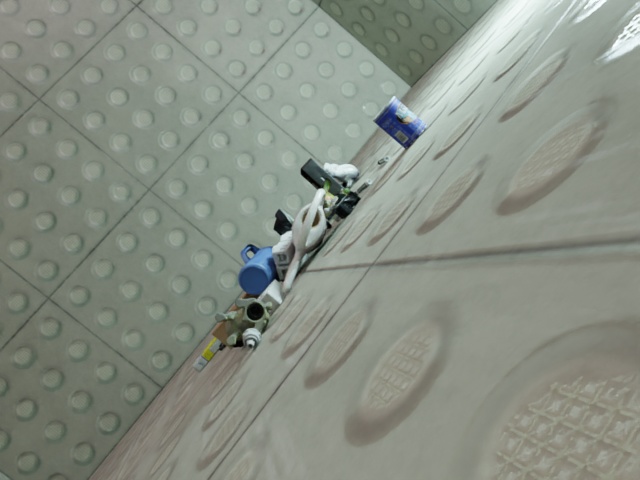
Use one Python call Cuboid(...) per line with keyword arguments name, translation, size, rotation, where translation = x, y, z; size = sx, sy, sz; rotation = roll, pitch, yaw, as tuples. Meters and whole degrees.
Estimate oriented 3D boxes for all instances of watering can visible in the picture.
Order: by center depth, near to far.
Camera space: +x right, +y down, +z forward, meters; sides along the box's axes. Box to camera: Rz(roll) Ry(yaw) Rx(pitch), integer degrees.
Cuboid(name="watering can", translation=(-0.050, 0.002, 1.671), size=(0.223, 0.104, 0.349), rotation=(73, -143, -82))

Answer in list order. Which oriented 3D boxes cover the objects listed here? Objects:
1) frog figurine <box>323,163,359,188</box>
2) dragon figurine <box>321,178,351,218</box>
Cuboid(name="frog figurine", translation=(0.098, -0.315, 2.372), size=(0.121, 0.159, 0.140), rotation=(-46, 6, 27))
Cuboid(name="dragon figurine", translation=(0.006, -0.106, 2.097), size=(0.246, 0.122, 0.404), rotation=(-61, 0, -21))
